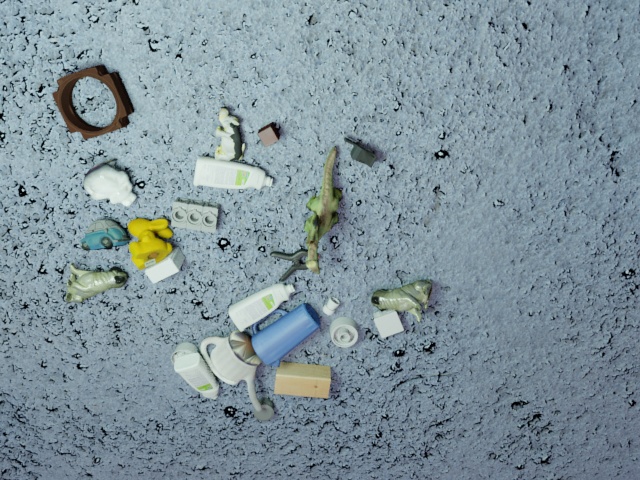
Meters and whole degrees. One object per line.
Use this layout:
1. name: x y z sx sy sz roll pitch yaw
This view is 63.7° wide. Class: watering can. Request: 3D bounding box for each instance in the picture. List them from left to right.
1. watering can: -0.292 0.475 1.917 0.347 0.106 0.221 44 120 -2

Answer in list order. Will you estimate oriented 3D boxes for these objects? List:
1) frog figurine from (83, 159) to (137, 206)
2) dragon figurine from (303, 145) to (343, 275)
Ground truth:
1. frog figurine: -0.686 -0.172 1.686 0.138 0.123 0.159 -34 97 -9
2. dragon figurine: 0.005 -0.084 1.665 0.122 0.247 0.403 7 113 2
